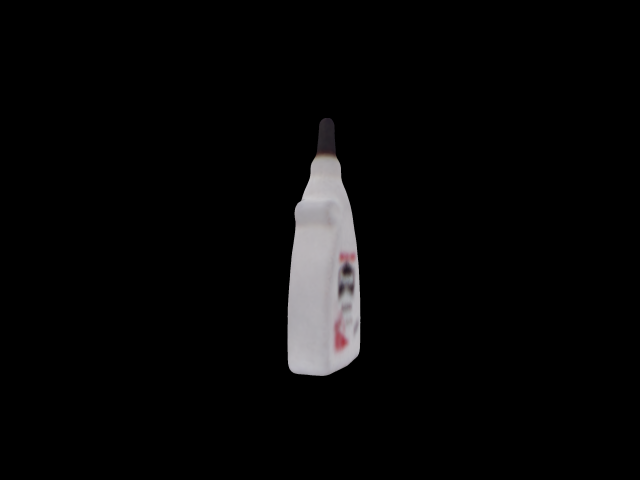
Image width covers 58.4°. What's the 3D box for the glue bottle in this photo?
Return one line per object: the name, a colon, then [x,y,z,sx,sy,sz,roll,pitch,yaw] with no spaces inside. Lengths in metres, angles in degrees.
glue bottle: [0.004,0.001,0.400,0.037,0.173,0.078,0,0,18]
